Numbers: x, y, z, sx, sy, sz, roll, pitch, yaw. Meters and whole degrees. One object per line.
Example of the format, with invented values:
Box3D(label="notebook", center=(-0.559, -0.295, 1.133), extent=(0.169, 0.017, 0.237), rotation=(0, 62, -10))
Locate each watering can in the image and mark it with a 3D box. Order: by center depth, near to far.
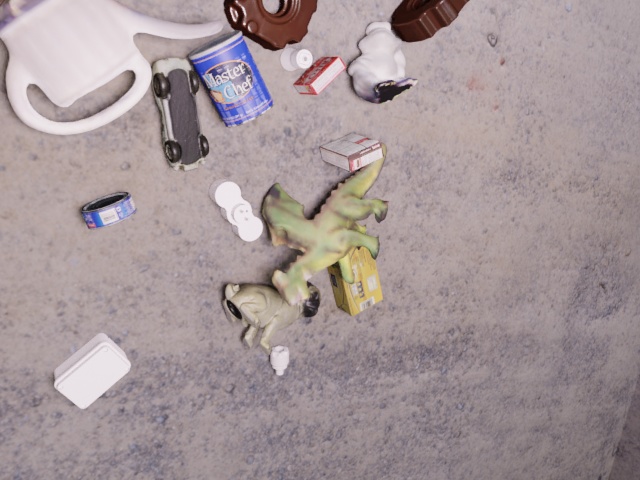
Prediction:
Box3D(label="watering can", center=(-0.342, -0.318, 0.802), extent=(0.350, 0.105, 0.220), rotation=(-40, 120, -10))

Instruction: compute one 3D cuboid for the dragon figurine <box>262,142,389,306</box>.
Box3D(label="dragon figurine", center=(0.003, -0.054, 1.070), extent=(0.242, 0.120, 0.418), rotation=(17, 67, -13))

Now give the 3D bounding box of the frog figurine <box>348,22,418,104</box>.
Box3D(label="frog figurine", center=(0.120, -0.377, 1.096), extent=(0.138, 0.121, 0.161), rotation=(-19, 77, -17))
